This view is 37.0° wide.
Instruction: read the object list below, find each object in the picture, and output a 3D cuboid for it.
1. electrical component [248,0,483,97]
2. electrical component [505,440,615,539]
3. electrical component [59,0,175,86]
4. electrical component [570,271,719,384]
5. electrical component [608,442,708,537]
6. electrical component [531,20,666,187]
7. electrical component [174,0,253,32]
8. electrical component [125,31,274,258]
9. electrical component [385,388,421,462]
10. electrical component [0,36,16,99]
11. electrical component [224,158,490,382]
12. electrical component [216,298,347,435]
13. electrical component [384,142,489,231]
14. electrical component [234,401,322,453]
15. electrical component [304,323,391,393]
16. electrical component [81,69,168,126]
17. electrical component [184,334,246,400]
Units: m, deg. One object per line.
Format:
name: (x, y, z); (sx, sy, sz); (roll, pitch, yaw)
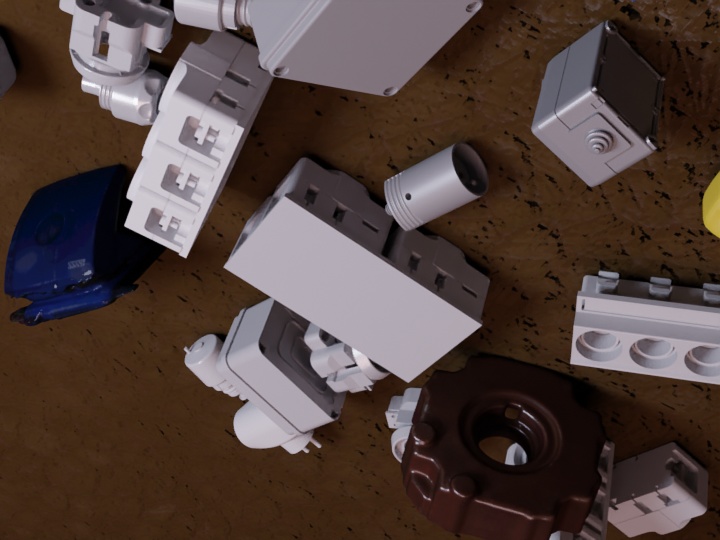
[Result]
electrical component: (0.003, -0.167, 0.678); (0.109, 0.056, 0.109); (3, 150, -38)
electrical component: (0.169, 0.215, 0.966); (0.062, 0.150, 0.089); (36, 134, -18)
electrical component: (-0.178, -0.171, 0.775); (0.078, 0.058, 0.057); (22, 134, -2)
electrical component: (0.230, 0.044, 0.836); (0.121, 0.063, 0.078); (7, 136, 13)
electrical component: (0.272, 0.206, 0.992); (0.056, 0.050, 0.089); (39, 134, -19)
electrical component: (0.151, -0.101, 0.695); (0.062, 0.096, 0.061); (39, 134, -19)
electrical component: (-0.092, -0.184, 0.742); (0.078, 0.040, 0.040); (13, 136, 7)
electrical component: (-0.123, -0.096, 0.806); (0.062, 0.089, 0.150); (26, 136, -7)
electrical component: (0.061, 0.150, 1.009); (0.078, 0.057, 0.058); (3, 134, 18)
electrical component: (-0.323, -0.158, 0.839); (0.095, 0.059, 0.053); (5, 135, 15)
electrical component: (0.000, 0.000, 0.878); (0.186, 0.060, 0.105); (33, 135, -13)
electrical component: (-0.068, 0.088, 0.978); (0.057, 0.078, 0.113); (-26, 121, 34)
electrical component: (0.052, -0.060, 0.811); (0.081, 0.043, 0.043); (-25, 121, 37)
electrical component: (-0.072, 0.156, 1.072); (0.077, 0.044, 0.079); (-28, 119, 39)
electrical component: (-0.002, 0.072, 0.954); (0.057, 0.058, 0.078); (-18, 125, 37)
electrical component: (-0.180, -0.137, 0.820); (0.062, 0.043, 0.043); (16, 137, 6)
electrical component: (-0.134, 0.097, 1.039); (0.040, 0.040, 0.078); (-19, 125, 34)
